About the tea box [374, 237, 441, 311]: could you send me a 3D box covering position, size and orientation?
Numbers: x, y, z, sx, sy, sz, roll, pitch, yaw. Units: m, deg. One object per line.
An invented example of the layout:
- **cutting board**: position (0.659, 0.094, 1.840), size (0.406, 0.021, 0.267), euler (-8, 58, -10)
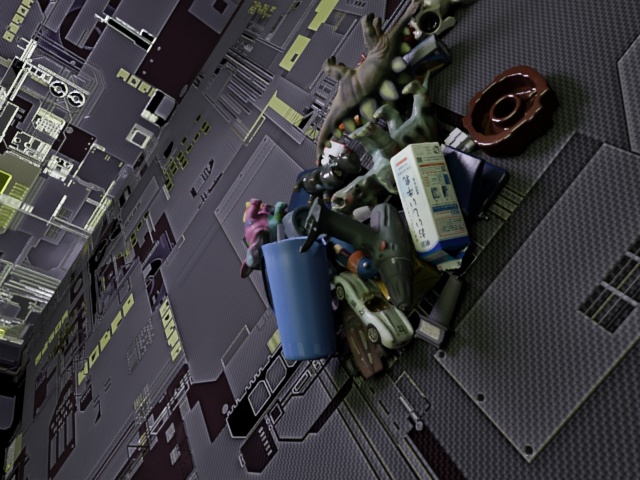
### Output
- **tea box**: position (0.153, 0.046, 1.070), size (0.098, 0.068, 0.170), euler (-50, 37, 18)

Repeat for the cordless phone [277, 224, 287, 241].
- **cordless phone**: position (-0.097, 0.062, 1.381), size (0.147, 0.089, 0.184), euler (-98, 30, -41)

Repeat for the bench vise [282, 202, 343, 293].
- **bench vise**: position (0.006, -0.004, 1.206), size (0.240, 0.129, 0.224), euler (-50, 51, 40)

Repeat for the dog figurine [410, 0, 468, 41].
- **dog figurine**: position (0.279, -0.601, 1.362), size (0.172, 0.121, 0.191), euler (-43, 24, 20)

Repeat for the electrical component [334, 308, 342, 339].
- **electrical component**: position (0.008, 0.190, 1.176), size (0.078, 0.045, 0.102), euler (-55, 32, 32)

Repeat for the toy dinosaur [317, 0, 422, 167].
- **toy dinosaur**: position (0.098, -0.365, 1.295), size (0.198, 0.105, 0.471), euler (52, 128, 11)

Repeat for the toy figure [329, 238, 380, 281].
- **toy figure**: position (0.073, 0.039, 1.066), size (0.155, 0.064, 0.057), euler (44, 140, 51)

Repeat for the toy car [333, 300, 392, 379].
- **toy car**: position (0.076, 0.183, 1.077), size (0.089, 0.053, 0.202), euler (-34, 40, 14)

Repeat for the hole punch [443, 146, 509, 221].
- **hole punch**: position (0.272, -0.109, 1.015), size (0.115, 0.092, 0.142), euler (-60, 38, 8)

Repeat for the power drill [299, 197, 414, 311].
- **power drill**: position (0.072, 0.009, 0.967), size (0.086, 0.207, 0.232), euler (109, 172, -46)

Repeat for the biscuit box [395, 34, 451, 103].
- **biscuit box**: position (0.219, -0.407, 1.312), size (0.203, 0.062, 0.059), euler (-32, 44, 36)

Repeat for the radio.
- **radio**: position (0.020, -0.115, 1.352), size (0.230, 0.073, 0.131), euler (-3, 65, 53)

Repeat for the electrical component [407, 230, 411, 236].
- **electrical component**: position (0.217, -0.019, 1.075), size (0.094, 0.021, 0.063), euler (28, 88, 56)

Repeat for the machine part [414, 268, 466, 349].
- **machine part**: position (0.219, 0.122, 0.960), size (0.084, 0.039, 0.139), euler (15, 82, 64)

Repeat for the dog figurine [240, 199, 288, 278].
- **dog figurine**: position (-0.163, 0.002, 1.470), size (0.191, 0.108, 0.219), euler (165, 115, -74)

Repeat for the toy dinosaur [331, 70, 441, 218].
- **toy dinosaur**: position (0.185, -0.203, 1.140), size (0.405, 0.192, 0.131), euler (-43, 12, -25)

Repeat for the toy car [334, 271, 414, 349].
- **toy car**: position (0.100, 0.128, 1.039), size (0.202, 0.073, 0.056), euler (51, 139, 37)

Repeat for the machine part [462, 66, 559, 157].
- **machine part**: position (0.361, -0.243, 1.022), size (0.179, 0.056, 0.179), euler (-31, 43, 35)

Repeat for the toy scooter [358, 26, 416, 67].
- **toy scooter**: position (0.161, -0.474, 1.375), size (0.184, 0.135, 0.075), euler (-42, 78, 30)

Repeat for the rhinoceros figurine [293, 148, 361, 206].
- **rhinoceros figurine**: position (0.020, -0.144, 1.243), size (0.190, 0.073, 0.112), euler (-21, 28, 52)
